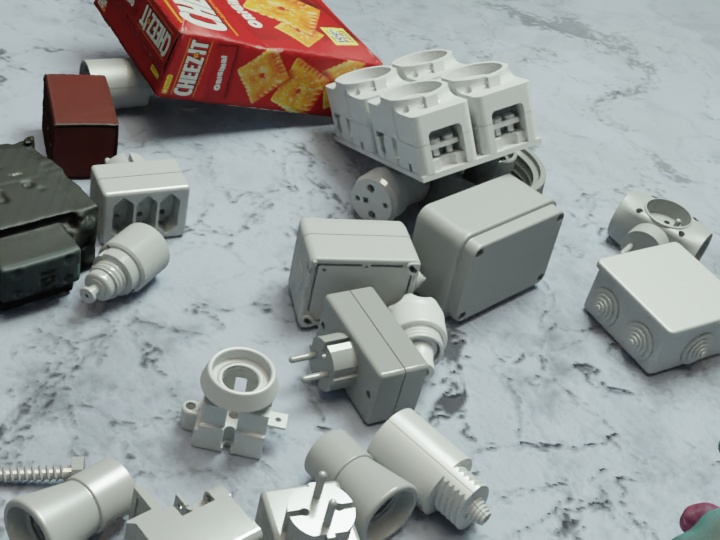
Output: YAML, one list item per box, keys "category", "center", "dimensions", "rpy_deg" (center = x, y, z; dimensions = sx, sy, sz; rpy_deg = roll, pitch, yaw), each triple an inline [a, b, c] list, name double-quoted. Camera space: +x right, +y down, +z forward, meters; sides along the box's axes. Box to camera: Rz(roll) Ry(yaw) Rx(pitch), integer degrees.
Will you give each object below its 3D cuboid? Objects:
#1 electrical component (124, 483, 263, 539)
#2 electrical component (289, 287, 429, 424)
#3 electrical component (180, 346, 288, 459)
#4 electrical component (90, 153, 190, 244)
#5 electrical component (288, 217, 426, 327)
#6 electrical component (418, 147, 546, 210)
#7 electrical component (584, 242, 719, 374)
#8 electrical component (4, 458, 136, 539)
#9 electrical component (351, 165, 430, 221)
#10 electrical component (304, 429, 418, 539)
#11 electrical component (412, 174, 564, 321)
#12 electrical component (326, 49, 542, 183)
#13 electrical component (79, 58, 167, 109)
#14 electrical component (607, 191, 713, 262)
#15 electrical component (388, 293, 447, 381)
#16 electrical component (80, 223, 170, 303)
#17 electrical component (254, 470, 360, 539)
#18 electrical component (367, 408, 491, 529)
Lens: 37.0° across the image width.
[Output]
- category: "electrical component"
  center: [-0.090, 0.152, 0.585]
  dimensions: [0.064, 0.042, 0.081]
  rpy_deg: [-21, 51, -39]
- category: "electrical component"
  center: [-0.010, 0.060, 0.722]
  dimensions: [0.076, 0.047, 0.083]
  rpy_deg: [-10, 44, -28]
- category: "electrical component"
  center: [-0.077, 0.081, 0.667]
  dimensions: [0.066, 0.055, 0.048]
  rpy_deg: [12, 38, -3]
- category: "electrical component"
  center: [-0.175, -0.064, 0.824]
  dimensions: [0.066, 0.047, 0.076]
  rpy_deg: [-8, 43, -26]
- category: "electrical component"
  center: [0.000, 0.000, 0.787]
  dimensions: [0.096, 0.061, 0.061]
  rpy_deg: [1, 37, -16]
- category: "electrical component"
  center: [0.107, -0.079, 0.922]
  dimensions: [0.108, 0.060, 0.108]
  rpy_deg: [9, 38, -7]
- category: "electrical component"
  center: [0.236, 0.029, 0.838]
  dimensions: [0.100, 0.048, 0.099]
  rpy_deg: [-12, 45, -29]
- category: "electrical component"
  center: [-0.156, 0.131, 0.592]
  dimensions: [0.044, 0.044, 0.065]
  rpy_deg: [35, 38, 24]
- category: "electrical component"
  center: [0.025, -0.067, 0.893]
  dimensions: [0.045, 0.045, 0.055]
  rpy_deg: [32, 41, 21]
- category: "electrical component"
  center: [-0.003, 0.127, 0.647]
  dimensions: [0.044, 0.044, 0.065]
  rpy_deg: [-20, 44, -36]
- category: "electrical component"
  center: [0.096, -0.018, 0.828]
  dimensions: [0.113, 0.078, 0.057]
  rpy_deg: [-22, 48, -38]
- category: "electrical component"
  center: [0.054, -0.136, 0.900]
  dimensions: [0.105, 0.060, 0.186]
  rpy_deg: [-20, 23, -17]
- category: "electrical component"
  center: [-0.201, -0.164, 0.944]
  dimensions: [0.081, 0.043, 0.043]
  rpy_deg: [-9, 44, -27]
- category: "electrical component"
  center: [0.247, -0.024, 0.912]
  dimensions: [0.077, 0.044, 0.079]
  rpy_deg: [33, 42, 22]
- category: "electrical component"
  center: [0.040, 0.050, 0.753]
  dimensions: [0.043, 0.043, 0.062]
  rpy_deg: [7, 39, -10]
- category: "electrical component"
  center: [-0.167, -0.002, 0.754]
  dimensions: [0.040, 0.040, 0.078]
  rpy_deg: [25, 39, 14]
- category: "electrical component"
  center: [-0.024, 0.143, 0.589]
  dimensions: [0.047, 0.076, 0.065]
  rpy_deg: [-3, 41, -21]
- category: "electrical component"
  center: [0.047, 0.127, 0.660]
  dimensions: [0.081, 0.043, 0.043]
  rpy_deg: [38, 44, 28]
